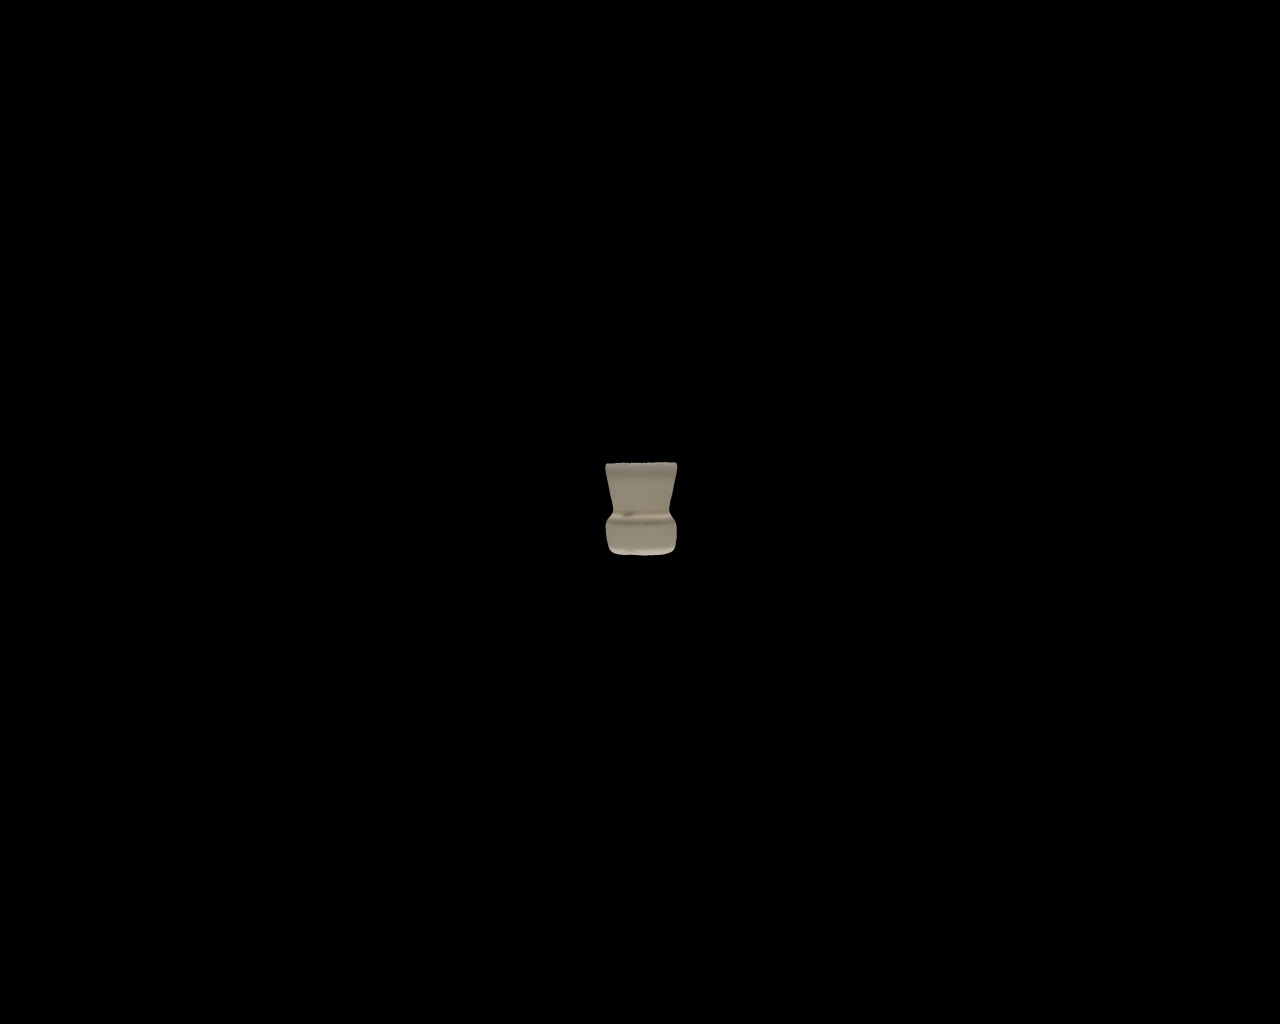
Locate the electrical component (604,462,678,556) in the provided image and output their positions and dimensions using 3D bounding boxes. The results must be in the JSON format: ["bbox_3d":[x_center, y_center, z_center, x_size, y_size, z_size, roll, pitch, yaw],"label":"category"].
[{"bbox_3d":[0.001,-0.003,0.650,0.045,0.055,0.045,0,4,0],"label":"electrical component"}]
